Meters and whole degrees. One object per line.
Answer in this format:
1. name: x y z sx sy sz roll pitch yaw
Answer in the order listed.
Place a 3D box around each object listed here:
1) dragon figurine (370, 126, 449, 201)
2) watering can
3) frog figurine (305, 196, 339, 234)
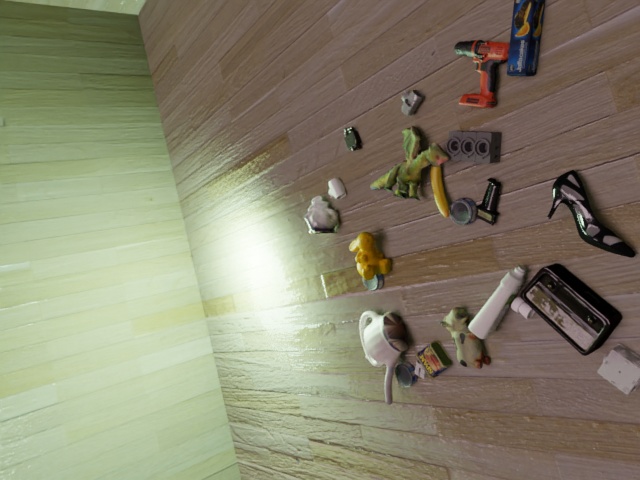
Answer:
1. dragon figurine: 0.292 -0.268 1.762 0.413 0.122 0.242 24 98 63
2. watering can: 0.250 0.416 1.927 0.220 0.104 0.354 -49 52 45
3. frog figurine: 0.006 -0.107 2.132 0.137 0.122 0.160 -4 85 19
